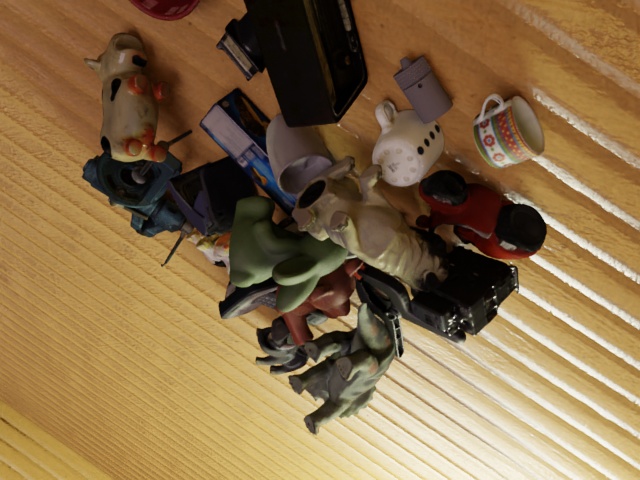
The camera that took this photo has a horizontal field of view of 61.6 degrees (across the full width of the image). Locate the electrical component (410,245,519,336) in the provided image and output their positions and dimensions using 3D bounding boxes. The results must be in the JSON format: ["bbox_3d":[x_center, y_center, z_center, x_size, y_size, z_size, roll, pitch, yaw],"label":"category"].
[{"bbox_3d":[0.194,0.072,0.753,0.115,0.134,0.058,21,139,48],"label":"electrical component"}]

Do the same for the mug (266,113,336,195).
[{"bbox_3d":[-0.026,-0.129,0.768,0.080,0.109,0.107,-51,51,42],"label":"mug"}]

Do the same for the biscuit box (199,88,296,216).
[{"bbox_3d":[-0.084,-0.131,0.819,0.202,0.063,0.059,45,134,-11],"label":"biscuit box"}]

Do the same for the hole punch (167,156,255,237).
[{"bbox_3d":[-0.173,-0.072,0.878,0.092,0.142,0.115,-3,110,30],"label":"hole punch"}]

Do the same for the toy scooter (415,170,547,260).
[{"bbox_3d":[0.202,-0.024,0.730,0.184,0.075,0.135,27,157,-8],"label":"toy scooter"}]

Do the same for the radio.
[{"bbox_3d":[-0.017,-0.259,0.623,0.073,0.131,0.229,2,126,29],"label":"radio"}]

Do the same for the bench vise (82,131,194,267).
[{"bbox_3d":[-0.297,-0.092,0.942,0.223,0.129,0.240,43,139,-12],"label":"bench vise"}]

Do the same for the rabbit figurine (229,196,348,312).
[{"bbox_3d":[-0.043,0.015,0.788,0.170,0.159,0.121,0,135,10],"label":"rabbit figurine"}]

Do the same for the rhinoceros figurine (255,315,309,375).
[{"bbox_3d":[-0.068,0.207,1.044,0.112,0.073,0.190,-3,150,10],"label":"rhinoceros figurine"}]

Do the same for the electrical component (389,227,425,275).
[{"bbox_3d":[0.123,0.012,0.829,0.078,0.045,0.102,21,134,16],"label":"electrical component"}]

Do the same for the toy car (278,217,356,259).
[{"bbox_3d":[-0.002,-0.003,0.882,0.202,0.056,0.073,-8,121,36],"label":"toy car"}]

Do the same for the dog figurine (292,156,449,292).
[{"bbox_3d":[0.069,-0.006,0.732,0.190,0.121,0.172,43,175,-31],"label":"dog figurine"}]

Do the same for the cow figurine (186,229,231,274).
[{"bbox_3d":[-0.169,0.018,0.951,0.098,0.068,0.167,53,165,-25],"label":"cow figurine"}]

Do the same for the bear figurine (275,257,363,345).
[{"bbox_3d":[0.008,0.099,0.893,0.131,0.120,0.196,58,150,-12],"label":"bear figurine"}]

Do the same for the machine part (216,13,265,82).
[{"bbox_3d":[-0.083,-0.277,0.716,0.084,0.039,0.139,51,136,-4],"label":"machine part"}]

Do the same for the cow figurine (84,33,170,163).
[{"bbox_3d":[-0.297,-0.217,0.823,0.127,0.085,0.194,3,92,30],"label":"cow figurine"}]

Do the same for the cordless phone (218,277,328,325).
[{"bbox_3d":[-0.087,0.127,1.036,0.184,0.089,0.146,29,139,-21],"label":"cordless phone"}]

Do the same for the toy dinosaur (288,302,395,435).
[{"bbox_3d":[0.062,0.213,0.943,0.131,0.192,0.404,53,137,20],"label":"toy dinosaur"}]
